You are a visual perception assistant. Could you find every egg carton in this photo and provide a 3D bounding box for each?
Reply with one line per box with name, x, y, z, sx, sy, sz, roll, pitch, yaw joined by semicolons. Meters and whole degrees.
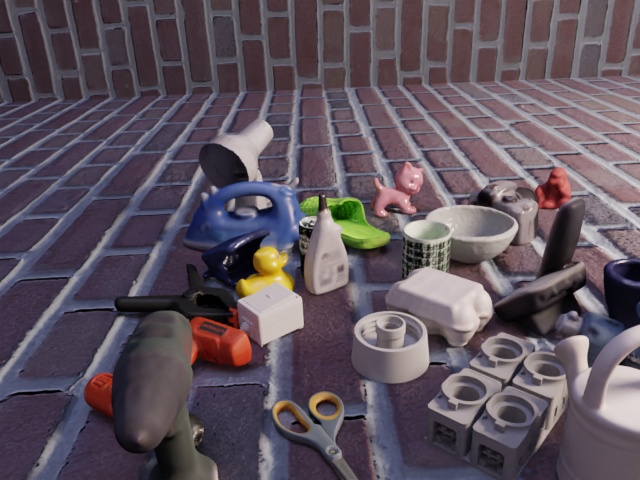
egg carton;0.178;0.097;0.859;0.149;0.069;0.107;18;31;37

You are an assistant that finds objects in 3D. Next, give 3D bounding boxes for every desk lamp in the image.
desk lamp;-0.155;-0.143;1.239;0.117;0.214;0.204;10;27;25

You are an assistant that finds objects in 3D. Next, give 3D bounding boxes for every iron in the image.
iron;-0.152;-0.054;1.131;0.258;0.141;0.118;-1;25;3

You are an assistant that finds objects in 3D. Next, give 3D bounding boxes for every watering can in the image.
watering can;0.289;0.162;0.558;0.101;0.194;0.172;-18;29;-30

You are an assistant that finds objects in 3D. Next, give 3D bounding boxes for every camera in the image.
camera;0.393;-0.069;1.166;0.137;0.101;0.142;-18;29;-30

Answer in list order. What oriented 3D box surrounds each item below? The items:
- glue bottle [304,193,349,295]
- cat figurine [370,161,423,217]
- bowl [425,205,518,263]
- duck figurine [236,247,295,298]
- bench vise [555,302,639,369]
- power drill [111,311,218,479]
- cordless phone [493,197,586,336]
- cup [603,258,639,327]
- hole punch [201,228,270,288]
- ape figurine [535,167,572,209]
glue bottle;0.009;0.003;0.954;0.078;0.173;0.037;-17;28;-28
cat figurine;0.176;-0.120;1.274;0.128;0.118;0.067;-7;25;-10
bowl;0.276;-0.003;1.062;0.167;0.075;0.167;-2;25;1
duck figurine;-0.093;0.054;0.956;0.105;0.086;0.077;-18;29;-31
bench vise;0.396;0.095;0.664;0.207;0.220;0.121;-4;25;-3
power drill;-0.145;0.178;0.544;0.076;0.208;0.229;-7;25;-10
cordless phone;0.333;0.033;0.847;0.148;0.185;0.093;-22;31;-36
cup;0.467;0.085;0.829;0.117;0.095;0.091;-1;25;3
hole punch;-0.152;0.022;1.026;0.100;0.091;0.109;17;31;36
ape figurine;0.522;-0.117;1.269;0.076;0.092;0.077;-17;28;-28
